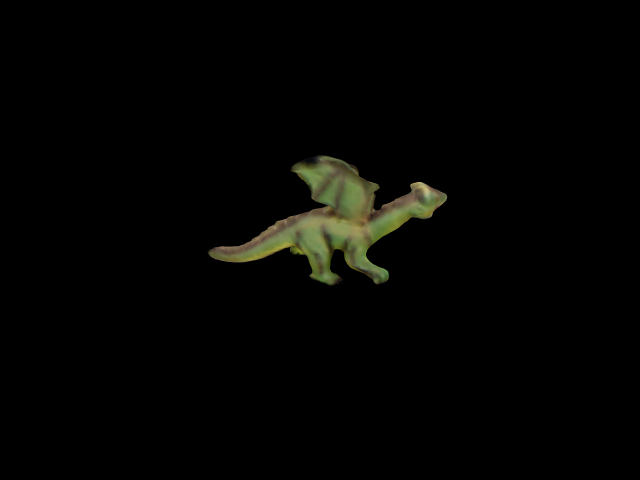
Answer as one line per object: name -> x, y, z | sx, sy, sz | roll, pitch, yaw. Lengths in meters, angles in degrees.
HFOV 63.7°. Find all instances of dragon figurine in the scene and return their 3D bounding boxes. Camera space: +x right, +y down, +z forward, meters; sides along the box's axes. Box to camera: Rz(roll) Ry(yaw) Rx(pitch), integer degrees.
dragon figurine -> 0.003, -0.043, 0.850 | 0.410, 0.237, 0.125 | 0, 41, 0
